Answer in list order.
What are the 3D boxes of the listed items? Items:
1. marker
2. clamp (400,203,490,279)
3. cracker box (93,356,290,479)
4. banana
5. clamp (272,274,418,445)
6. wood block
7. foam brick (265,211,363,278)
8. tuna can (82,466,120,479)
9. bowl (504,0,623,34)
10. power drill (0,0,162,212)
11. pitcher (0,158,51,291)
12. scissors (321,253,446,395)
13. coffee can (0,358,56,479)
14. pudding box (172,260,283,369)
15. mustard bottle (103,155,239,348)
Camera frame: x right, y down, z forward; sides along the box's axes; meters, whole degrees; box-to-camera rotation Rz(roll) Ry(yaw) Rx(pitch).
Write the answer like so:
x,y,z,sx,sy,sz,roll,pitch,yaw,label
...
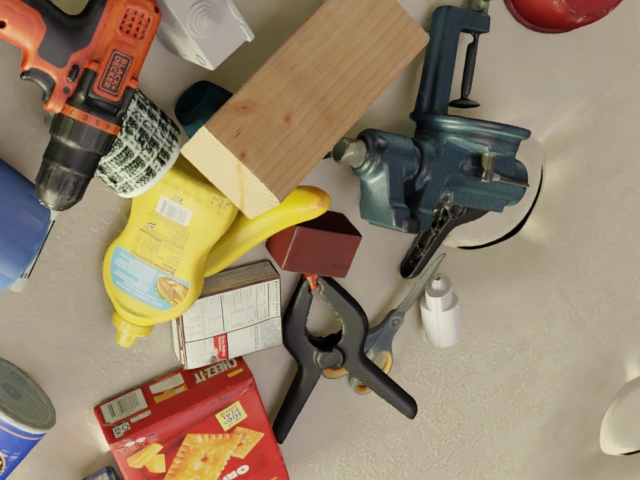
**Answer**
x,y,z,sx,sy,sz,roll,pitch,yaw,label
-0.257,-0.007,0.976,0.020,0.020,0.121,18,109,-33,marker
0.136,-0.031,1.143,0.171,0.039,0.120,-26,136,-7,clamp
-0.128,0.238,1.151,0.164,0.072,0.213,-23,126,-11,cracker box
-0.058,-0.010,1.017,0.037,0.069,0.198,35,129,-30,banana
0.021,0.124,1.156,0.164,0.036,0.210,-5,113,-1,clamp
-0.012,-0.126,0.922,0.090,0.091,0.206,44,70,-9,wood block
-0.007,0.001,1.083,0.078,0.051,0.053,9,114,-30,foam brick
-0.217,0.282,1.126,0.033,0.086,0.086,-28,127,-11,tuna can
0.259,-0.272,1.048,0.162,0.055,0.162,-12,123,-19,bowl
-0.232,-0.132,0.809,0.187,0.057,0.184,23,91,-29,power drill
-0.332,-0.063,0.849,0.149,0.145,0.242,-38,132,15,pitcher
0.063,0.092,1.178,0.096,0.016,0.202,6,122,-23,scissors
-0.332,0.191,1.005,0.140,0.103,0.102,-48,127,7,coffee can
-0.095,0.077,1.093,0.113,0.039,0.090,-15,124,-21,pudding box
-0.151,0.019,1.005,0.096,0.058,0.192,27,109,3,mustard bottle
